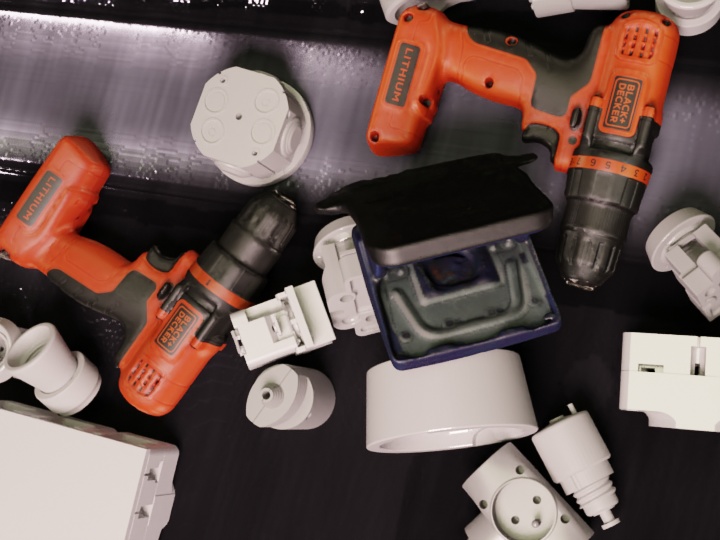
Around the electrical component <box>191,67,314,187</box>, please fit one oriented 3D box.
[{"bbox_3d":[-0.078,-0.103,0.772,0.080,0.051,0.080,-2,81,15],"label":"electrical component"}]

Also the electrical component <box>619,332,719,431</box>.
[{"bbox_3d":[0.208,0.071,0.667,0.089,0.050,0.055,3,82,16],"label":"electrical component"}]

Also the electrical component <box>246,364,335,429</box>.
[{"bbox_3d":[-0.049,0.085,0.721,0.043,0.081,0.043,-2,81,15],"label":"electrical component"}]

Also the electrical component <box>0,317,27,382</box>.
[{"bbox_3d":[-0.261,0.061,0.797,0.066,0.055,0.048,11,85,17],"label":"electrical component"}]

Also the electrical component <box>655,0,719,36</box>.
[{"bbox_3d":[0.215,-0.181,0.699,0.045,0.055,0.045,-2,81,15],"label":"electrical component"}]

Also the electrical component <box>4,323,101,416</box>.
[{"bbox_3d":[-0.218,0.071,0.765,0.045,0.055,0.045,-23,37,19],"label":"electrical component"}]

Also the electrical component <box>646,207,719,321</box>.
[{"bbox_3d":[0.213,-0.006,0.673,0.048,0.066,0.055,-39,54,7],"label":"electrical component"}]

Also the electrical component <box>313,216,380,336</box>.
[{"bbox_3d":[0.000,0.000,0.727,0.058,0.078,0.057,-14,58,-1],"label":"electrical component"}]

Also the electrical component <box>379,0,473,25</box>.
[{"bbox_3d":[0.071,-0.232,0.748,0.138,0.052,0.073,-21,77,12],"label":"electrical component"}]

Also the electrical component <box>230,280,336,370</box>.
[{"bbox_3d":[-0.054,0.039,0.724,0.064,0.081,0.042,-21,84,-7],"label":"electrical component"}]

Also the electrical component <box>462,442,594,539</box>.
[{"bbox_3d":[0.094,0.165,0.688,0.079,0.044,0.077,-45,74,6],"label":"electrical component"}]

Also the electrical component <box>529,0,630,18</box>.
[{"bbox_3d":[0.147,-0.193,0.728,0.065,0.044,0.044,-6,81,19],"label":"electrical component"}]

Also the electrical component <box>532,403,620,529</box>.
[{"bbox_3d":[0.141,0.126,0.683,0.040,0.040,0.078,-29,75,10],"label":"electrical component"}]

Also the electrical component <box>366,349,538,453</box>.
[{"bbox_3d":[0.055,0.078,0.682,0.108,0.108,0.060,-10,73,14],"label":"electrical component"}]

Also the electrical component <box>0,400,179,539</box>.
[{"bbox_3d":[-0.214,0.152,0.767,0.150,0.062,0.089,12,85,17],"label":"electrical component"}]
